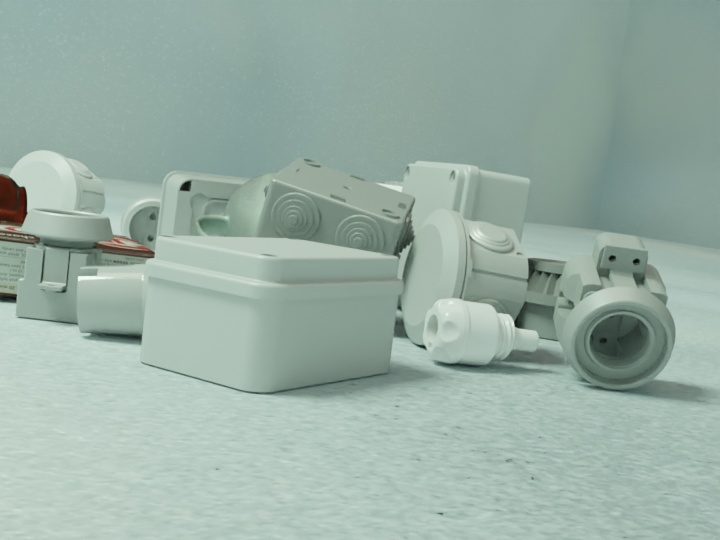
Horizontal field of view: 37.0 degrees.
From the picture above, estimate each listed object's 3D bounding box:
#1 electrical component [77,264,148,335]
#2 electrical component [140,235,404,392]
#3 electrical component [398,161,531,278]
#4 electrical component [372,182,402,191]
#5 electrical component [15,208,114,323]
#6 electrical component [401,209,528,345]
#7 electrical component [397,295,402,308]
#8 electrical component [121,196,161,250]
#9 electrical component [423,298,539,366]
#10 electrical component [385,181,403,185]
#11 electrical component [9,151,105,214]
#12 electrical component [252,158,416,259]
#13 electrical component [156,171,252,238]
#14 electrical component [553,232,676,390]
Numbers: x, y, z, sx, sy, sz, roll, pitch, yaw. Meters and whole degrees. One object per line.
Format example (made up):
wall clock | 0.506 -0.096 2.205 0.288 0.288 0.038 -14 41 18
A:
electrical component | -0.115 0.015 0.536 0.046 0.040 0.040 1 6 -6
electrical component | -0.039 0.017 0.506 0.078 0.057 0.113 10 6 33
electrical component | 0.067 -0.019 0.763 0.056 0.108 0.109 8 5 -18
electrical component | 0.024 -0.027 0.904 0.109 0.056 0.108 8 -17 15
electrical component | -0.159 -0.003 0.578 0.048 0.055 0.066 7 5 -3
electrical component | 0.059 0.007 0.631 0.051 0.080 0.080 11 4 -18
electrical component | 0.009 0.017 0.701 0.061 0.035 0.035 7 5 -27
electrical component | -0.143 -0.035 0.958 0.138 0.052 0.074 6 5 -14
electrical component | 0.067 0.035 0.580 0.061 0.035 0.035 8 5 -19
electrical component | 0.059 -0.043 1.114 0.062 0.089 0.150 6 5 -6
electrical component | -0.273 -0.064 0.961 0.080 0.080 0.051 9 0 24
electrical component | -0.014 -0.031 0.676 0.100 0.048 0.099 19 17 3
electrical component | -0.107 -0.037 0.886 0.113 0.078 0.057 4 9 -24
electrical component | 0.135 0.027 0.571 0.058 0.078 0.057 8 24 1
